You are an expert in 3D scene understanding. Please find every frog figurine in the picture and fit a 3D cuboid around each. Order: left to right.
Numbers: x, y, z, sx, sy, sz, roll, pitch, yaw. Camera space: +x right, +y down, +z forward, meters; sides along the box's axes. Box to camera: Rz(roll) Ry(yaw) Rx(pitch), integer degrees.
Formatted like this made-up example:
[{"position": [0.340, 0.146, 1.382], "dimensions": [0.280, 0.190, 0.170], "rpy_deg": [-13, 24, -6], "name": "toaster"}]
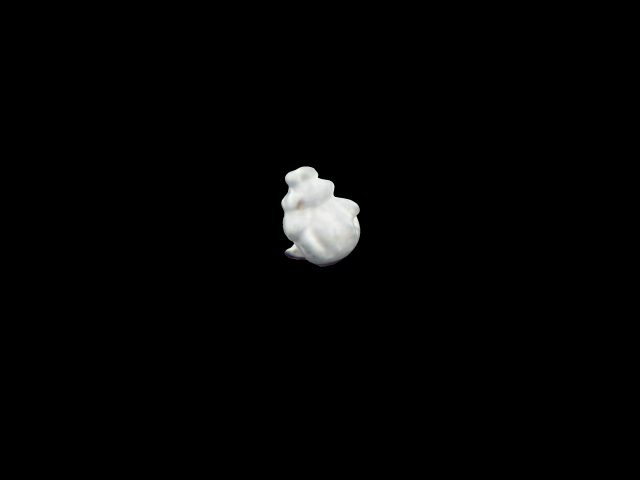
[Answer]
[{"position": [0.003, -0.043, 0.850], "dimensions": [0.138, 0.156, 0.125], "rpy_deg": [-13, 35, -19], "name": "frog figurine"}]
